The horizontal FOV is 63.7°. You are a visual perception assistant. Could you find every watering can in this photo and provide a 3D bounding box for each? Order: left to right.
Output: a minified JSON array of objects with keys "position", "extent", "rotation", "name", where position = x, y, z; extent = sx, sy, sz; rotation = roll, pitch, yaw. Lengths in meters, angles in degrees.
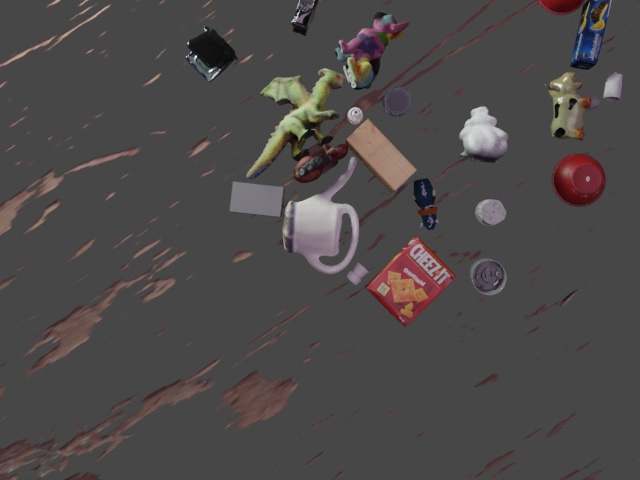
[{"position":[0.005,-0.076,1.509],"extent":[0.224,0.104,0.349],"rotation":[4,87,2],"name":"watering can"}]

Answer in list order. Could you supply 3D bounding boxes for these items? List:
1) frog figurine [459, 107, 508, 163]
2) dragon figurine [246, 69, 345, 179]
[{"position":[0.480,-0.308,1.503],"extent":[0.137,0.123,0.158],"rotation":[10,101,20],"name":"frog figurine"},{"position":[-0.091,-0.374,1.539],"extent":[0.411,0.120,0.246],"rotation":[-30,71,-2],"name":"dragon figurine"}]
